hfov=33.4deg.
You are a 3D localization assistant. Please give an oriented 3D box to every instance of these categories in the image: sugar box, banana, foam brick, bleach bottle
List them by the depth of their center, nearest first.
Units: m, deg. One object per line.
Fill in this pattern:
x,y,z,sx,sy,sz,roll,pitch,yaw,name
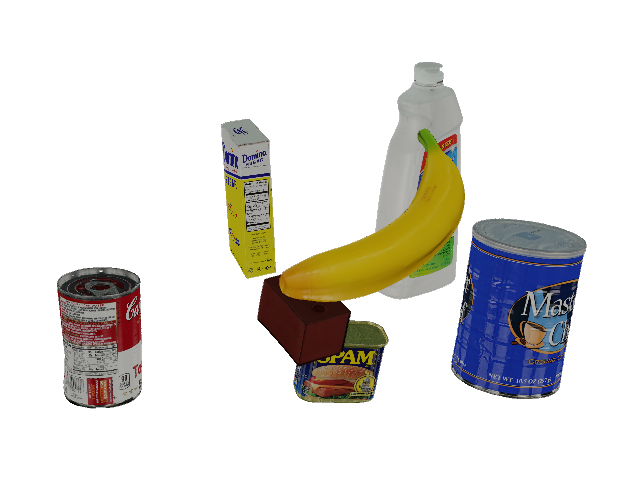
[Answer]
0.051,-0.006,0.752,0.070,0.037,0.197,29,48,19,banana
-0.016,0.071,1.005,0.052,0.051,0.078,-15,40,-31,foam brick
0.106,-0.067,1.165,0.102,0.251,0.068,-15,27,-32,bleach bottle
-0.090,-0.052,1.318,0.048,0.176,0.093,-12,26,-15,sugar box

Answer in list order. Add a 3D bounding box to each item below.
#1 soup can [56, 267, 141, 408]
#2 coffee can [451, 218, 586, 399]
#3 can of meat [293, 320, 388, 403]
-0.185,0.082,0.897,0.068,0.102,0.068,2,18,-1,soup can
0.181,0.061,0.984,0.103,0.140,0.103,6,16,-2,coffee can
0.022,0.144,1.265,0.102,0.084,0.057,4,24,-14,can of meat
